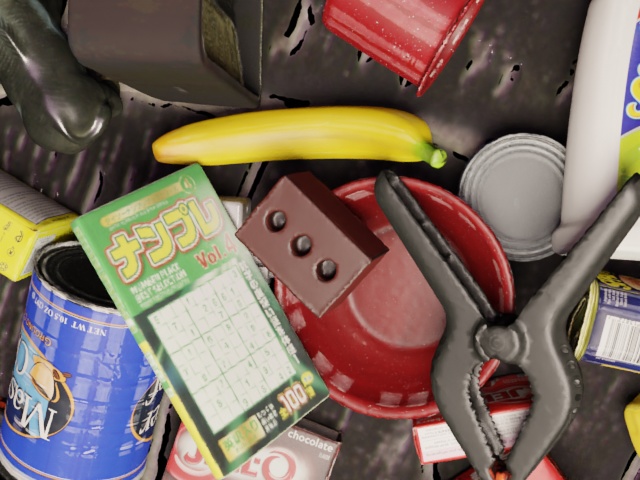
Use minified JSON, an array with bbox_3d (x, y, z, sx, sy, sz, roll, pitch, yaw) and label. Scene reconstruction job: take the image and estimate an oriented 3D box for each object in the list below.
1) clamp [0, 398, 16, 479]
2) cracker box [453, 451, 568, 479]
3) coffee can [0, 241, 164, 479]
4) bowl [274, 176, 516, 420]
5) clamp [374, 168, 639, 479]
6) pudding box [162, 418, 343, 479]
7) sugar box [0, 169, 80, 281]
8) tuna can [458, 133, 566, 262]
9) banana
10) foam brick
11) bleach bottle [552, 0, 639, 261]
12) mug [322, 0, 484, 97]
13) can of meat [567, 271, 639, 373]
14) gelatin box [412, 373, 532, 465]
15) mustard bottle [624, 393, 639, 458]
[{"bbox_3d":[-0.190,0.189,0.771,0.120,0.039,0.171,-21,94,6],"label":"clamp"},{"bbox_3d":[0.108,0.260,0.739,0.214,0.072,0.164,-36,93,7],"label":"cracker box"},{"bbox_3d":[-0.152,0.085,0.711,0.103,0.102,0.140,18,110,2],"label":"coffee can"},{"bbox_3d":[0.053,0.035,0.716,0.162,0.055,0.162,3,98,18],"label":"bowl"},{"bbox_3d":[0.103,0.052,0.652,0.165,0.036,0.210,10,104,25],"label":"clamp"},{"bbox_3d":[-0.050,0.161,0.756,0.113,0.039,0.090,19,97,2],"label":"pudding box"},{"bbox_3d":[-0.257,-0.038,0.725,0.176,0.093,0.048,28,98,2],"label":"sugar box"},{"bbox_3d":[0.136,-0.030,0.722,0.086,0.033,0.086,1,96,5],"label":"tuna can"},{"bbox_3d":[-0.010,-0.070,0.713,0.198,0.069,0.037,0,102,14],"label":"banana"},{"bbox_3d":[-0.004,0.001,0.673,0.078,0.051,0.053,44,107,8],"label":"foam brick"},{"bbox_3d":[0.204,-0.114,0.678,0.102,0.068,0.251,4,85,-15],"label":"bleach bottle"},{"bbox_3d":[0.061,-0.163,0.689,0.081,0.093,0.117,33,87,5],"label":"mug"},{"bbox_3d":[0.201,0.053,0.693,0.084,0.102,0.057,13,98,1],"label":"can of meat"},{"bbox_3d":[0.107,0.119,0.721,0.089,0.073,0.030,-12,98,6],"label":"gelatin box"},{"bbox_3d":[0.277,0.189,0.712,0.096,0.058,0.191,-15,97,42],"label":"mustard bottle"}]
